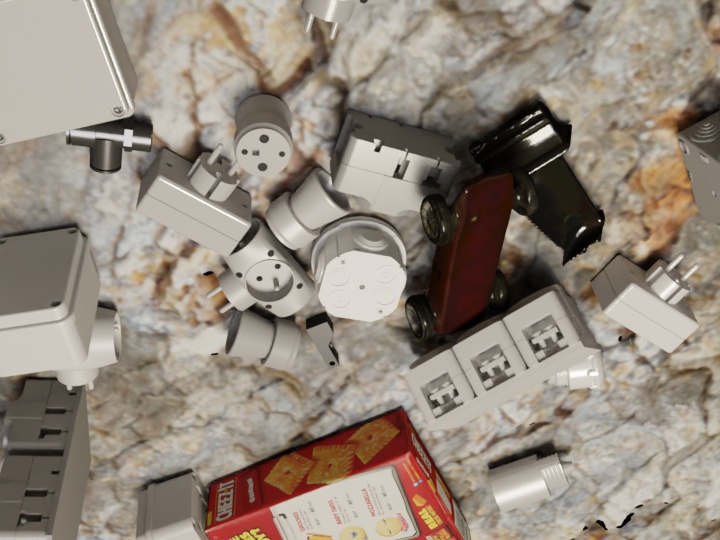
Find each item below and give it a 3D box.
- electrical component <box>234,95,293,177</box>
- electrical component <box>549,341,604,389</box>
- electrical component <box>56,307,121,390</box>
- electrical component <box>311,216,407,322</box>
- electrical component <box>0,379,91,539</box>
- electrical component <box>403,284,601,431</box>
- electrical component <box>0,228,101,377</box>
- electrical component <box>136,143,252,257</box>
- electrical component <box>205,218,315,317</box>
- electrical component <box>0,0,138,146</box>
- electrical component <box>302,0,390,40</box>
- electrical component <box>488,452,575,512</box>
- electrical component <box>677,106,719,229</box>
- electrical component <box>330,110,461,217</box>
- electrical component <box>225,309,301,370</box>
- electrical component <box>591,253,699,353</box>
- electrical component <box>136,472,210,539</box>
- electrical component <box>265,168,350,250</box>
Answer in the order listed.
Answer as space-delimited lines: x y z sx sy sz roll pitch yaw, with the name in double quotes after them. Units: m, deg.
-0.073 -0.102 0.818 0.045 0.055 0.045 -2 125 -3 "electrical component"
0.190 0.088 0.979 0.062 0.048 0.048 -8 125 9 "electrical component"
-0.246 0.073 0.929 0.077 0.044 0.079 -1 125 -4 "electrical component"
0.000 0.000 0.897 0.080 0.051 0.080 -2 125 -3 "electrical component"
-0.276 0.192 0.923 0.060 0.186 0.105 2 124 -6 "electrical component"
0.122 0.077 0.935 0.150 0.061 0.089 -31 164 16 "electrical component"
-0.255 0.023 0.853 0.078 0.113 0.057 -8 128 1 "electrical component"
-0.120 -0.066 0.843 0.083 0.047 0.075 28 118 -22 "electrical component"
-0.091 0.008 0.897 0.079 0.044 0.077 -33 121 11 "electrical component"
-0.227 -0.155 0.767 0.109 0.056 0.108 -12 125 3 "electrical component"
-0.018 -0.201 0.761 0.077 0.044 0.079 12 123 -13 "electrical component"
0.171 0.205 1.058 0.081 0.043 0.043 -21 124 9 "electrical component"
0.299 -0.070 0.847 0.048 0.099 0.099 -28 123 -1 "electrical component"
0.025 -0.080 0.844 0.089 0.050 0.055 13 122 -14 "electrical component"
-0.084 0.060 0.935 0.055 0.045 0.045 17 121 -17 "electrical component"
0.260 0.017 0.934 0.083 0.047 0.075 29 117 -22 "electrical component"
-0.168 0.264 1.048 0.057 0.078 0.113 -20 124 5 "electrical component"
-0.042 -0.048 0.864 0.055 0.045 0.045 -36 120 19 "electrical component"
